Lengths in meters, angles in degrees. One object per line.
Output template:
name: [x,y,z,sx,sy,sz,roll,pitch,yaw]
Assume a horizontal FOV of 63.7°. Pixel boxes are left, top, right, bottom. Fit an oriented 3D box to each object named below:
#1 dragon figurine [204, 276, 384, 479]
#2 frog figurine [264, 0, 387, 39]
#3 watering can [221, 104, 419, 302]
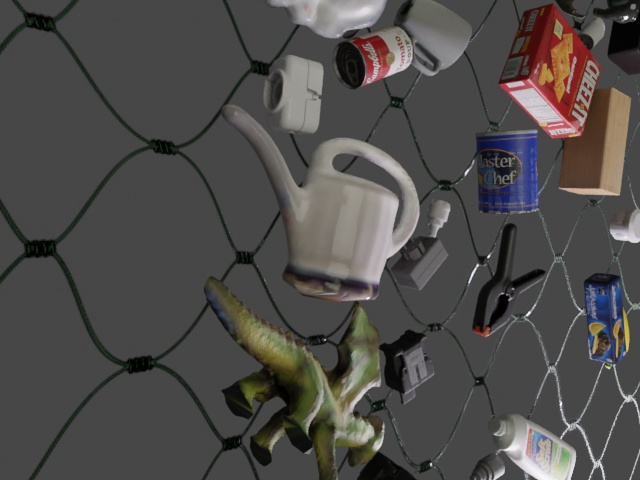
dragon figurine: [0.000,0.180,0.725,0.247,0.122,0.405,-38,116,-46]
frog figurine: [0.010,-0.337,0.668,0.160,0.124,0.135,-6,118,-46]
watering can: [0.002,-0.035,0.687,0.346,0.104,0.225,14,86,-36]
